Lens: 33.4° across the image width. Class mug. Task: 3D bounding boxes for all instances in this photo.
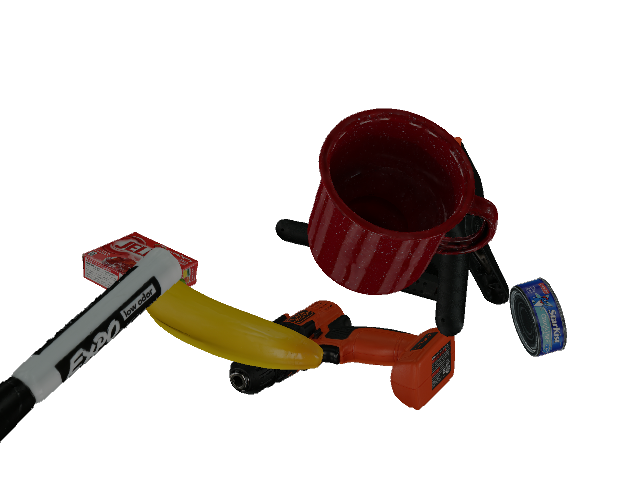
[{"bbox_3d":[0.050,-0.017,0.652,0.117,0.093,0.082,10,-33,-6],"label":"mug"}]

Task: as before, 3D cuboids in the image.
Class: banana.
[{"bbox_3d":[-0.082,0.056,0.801,0.069,0.037,0.198,-11,23,-37],"label":"banana"}]

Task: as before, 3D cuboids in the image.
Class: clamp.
[{"bbox_3d":[0.120,-0.002,0.941,0.039,0.171,0.120,-10,15,29],"label":"clamp"},{"bbox_3d":[0.061,0.008,1.243,0.210,0.036,0.164,39,43,27],"label":"clamp"}]

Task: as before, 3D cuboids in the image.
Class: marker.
[{"bbox_3d":[-0.104,0.044,0.457,0.020,0.020,0.121,0,34,42],"label":"marker"}]

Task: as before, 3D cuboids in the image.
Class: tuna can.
[{"bbox_3d":[0.245,0.088,1.210,0.033,0.086,0.086,-15,2,-7],"label":"tuna can"}]

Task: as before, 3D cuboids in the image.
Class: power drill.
[{"bbox_3d":[0.025,0.115,1.054,0.188,0.057,0.184,9,23,28],"label":"power drill"}]

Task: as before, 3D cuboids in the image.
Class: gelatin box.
[{"bbox_3d":[-0.177,0.027,1.047,0.089,0.030,0.073,24,31,29],"label":"gelatin box"}]
